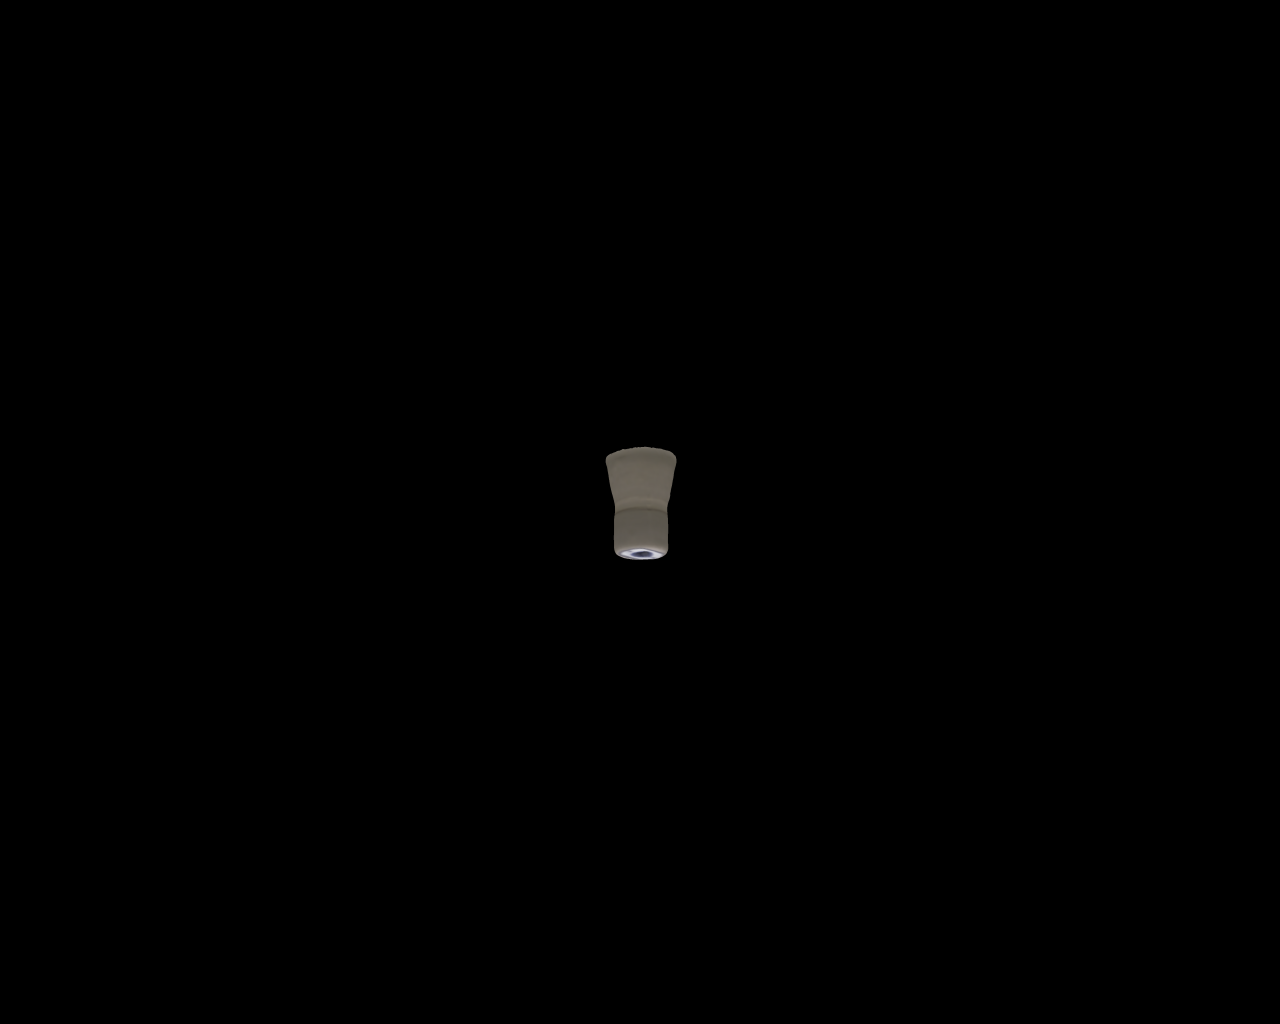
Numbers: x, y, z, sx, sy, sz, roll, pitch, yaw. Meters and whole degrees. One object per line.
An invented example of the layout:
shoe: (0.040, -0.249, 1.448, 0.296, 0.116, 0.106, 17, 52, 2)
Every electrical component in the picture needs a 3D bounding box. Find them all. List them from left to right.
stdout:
electrical component: (0.001, -0.003, 0.650, 0.044, 0.065, 0.044, 0, -16, 0)
